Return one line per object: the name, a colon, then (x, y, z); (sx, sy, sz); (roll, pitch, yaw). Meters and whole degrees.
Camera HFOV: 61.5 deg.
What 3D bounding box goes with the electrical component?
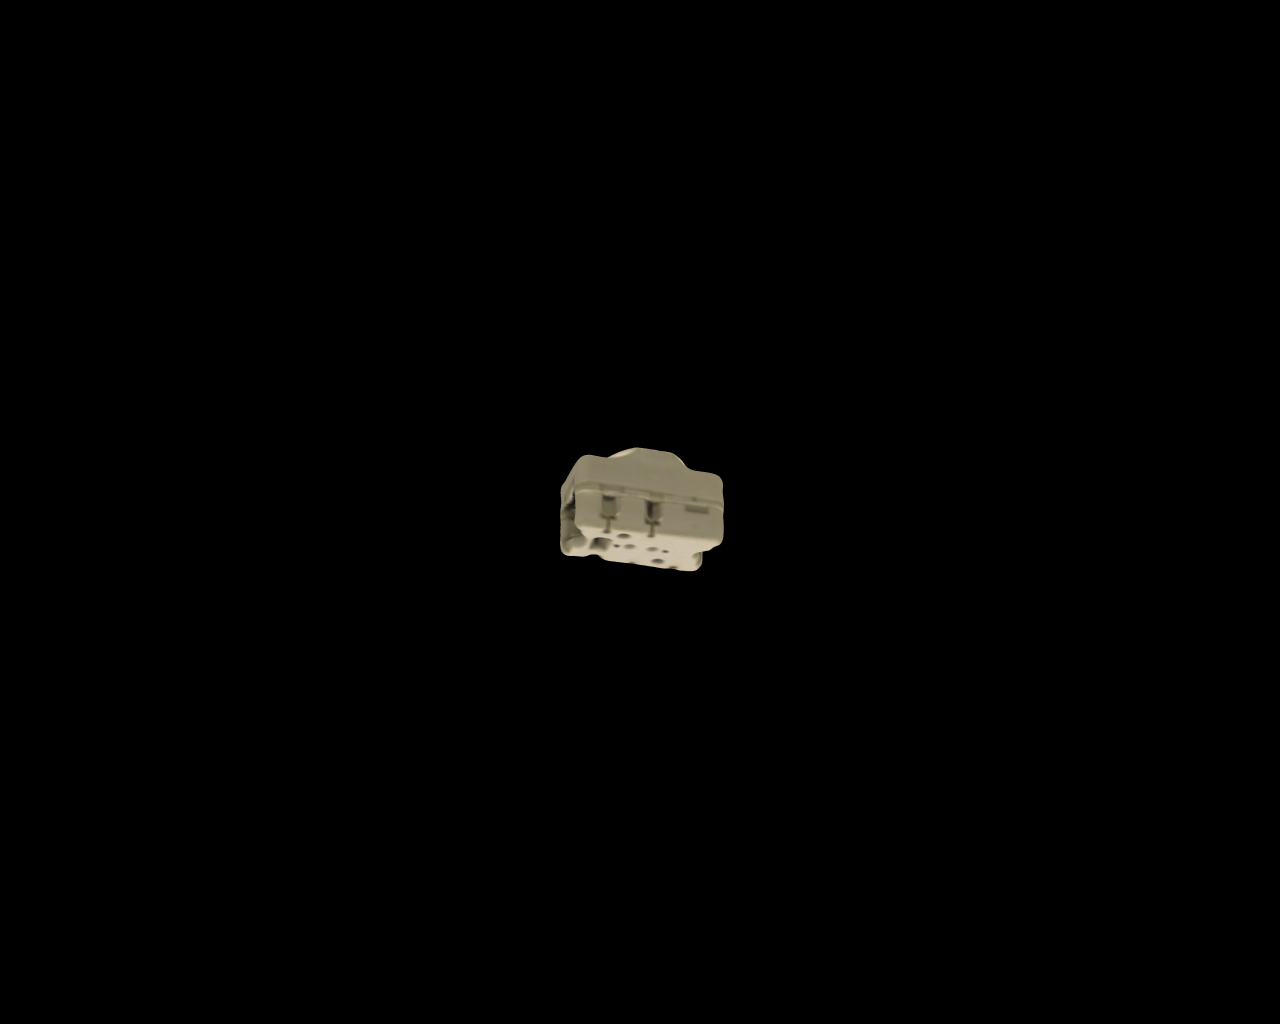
electrical component: (0.001, -0.003, 0.650); (0.089, 0.056, 0.050); (8, -28, -16)
